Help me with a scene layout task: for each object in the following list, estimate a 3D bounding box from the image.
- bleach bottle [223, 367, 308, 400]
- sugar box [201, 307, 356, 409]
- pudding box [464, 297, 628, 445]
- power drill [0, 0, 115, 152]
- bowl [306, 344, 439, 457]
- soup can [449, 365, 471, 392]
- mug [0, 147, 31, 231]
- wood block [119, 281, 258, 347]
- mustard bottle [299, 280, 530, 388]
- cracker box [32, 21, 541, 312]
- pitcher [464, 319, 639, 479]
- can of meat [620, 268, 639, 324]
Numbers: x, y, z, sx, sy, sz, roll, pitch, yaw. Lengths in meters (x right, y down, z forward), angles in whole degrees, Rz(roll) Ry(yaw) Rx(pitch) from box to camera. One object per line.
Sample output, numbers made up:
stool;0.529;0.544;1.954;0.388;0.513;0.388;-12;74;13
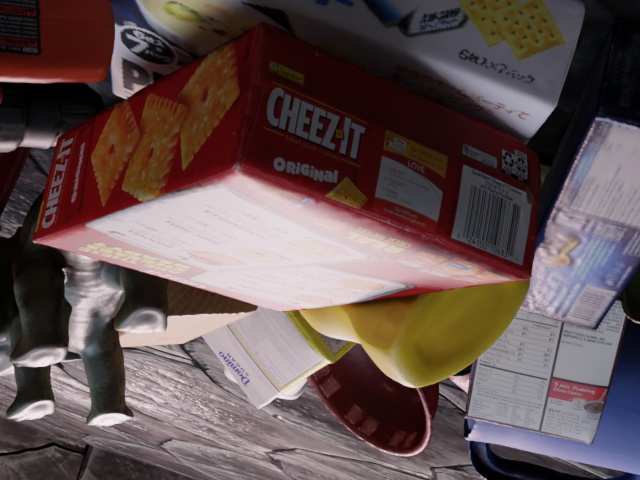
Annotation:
bleach bottle;-0.032;0.099;1.087;0.102;0.068;0.251;18;157;-8
sugar box;-0.039;0.084;0.946;0.093;0.048;0.176;53;151;2
pudding box;0.146;0.071;0.695;0.090;0.039;0.113;11;114;11
power drill;-0.172;-0.083;0.542;0.184;0.057;0.188;-2;172;-33
bowl;0.052;0.113;0.953;0.162;0.055;0.162;32;143;28
soup can;0.148;0.106;0.928;0.069;0.068;0.102;2;154;39
mug;-0.301;-0.063;0.885;0.117;0.081;0.093;8;157;27
wood block;-0.135;0.038;0.944;0.090;0.090;0.206;-1;168;-24
mustard bottle;0.035;0.022;0.649;0.058;0.096;0.192;54;166;-25
cracker box;-0.024;-0.022;0.532;0.164;0.072;0.214;19;162;-32
pitcher;0.232;0.123;0.799;0.243;0.145;0.149;15;156;4
can of meat;0.244;0.029;0.633;0.083;0.057;0.102;31;136;-34
